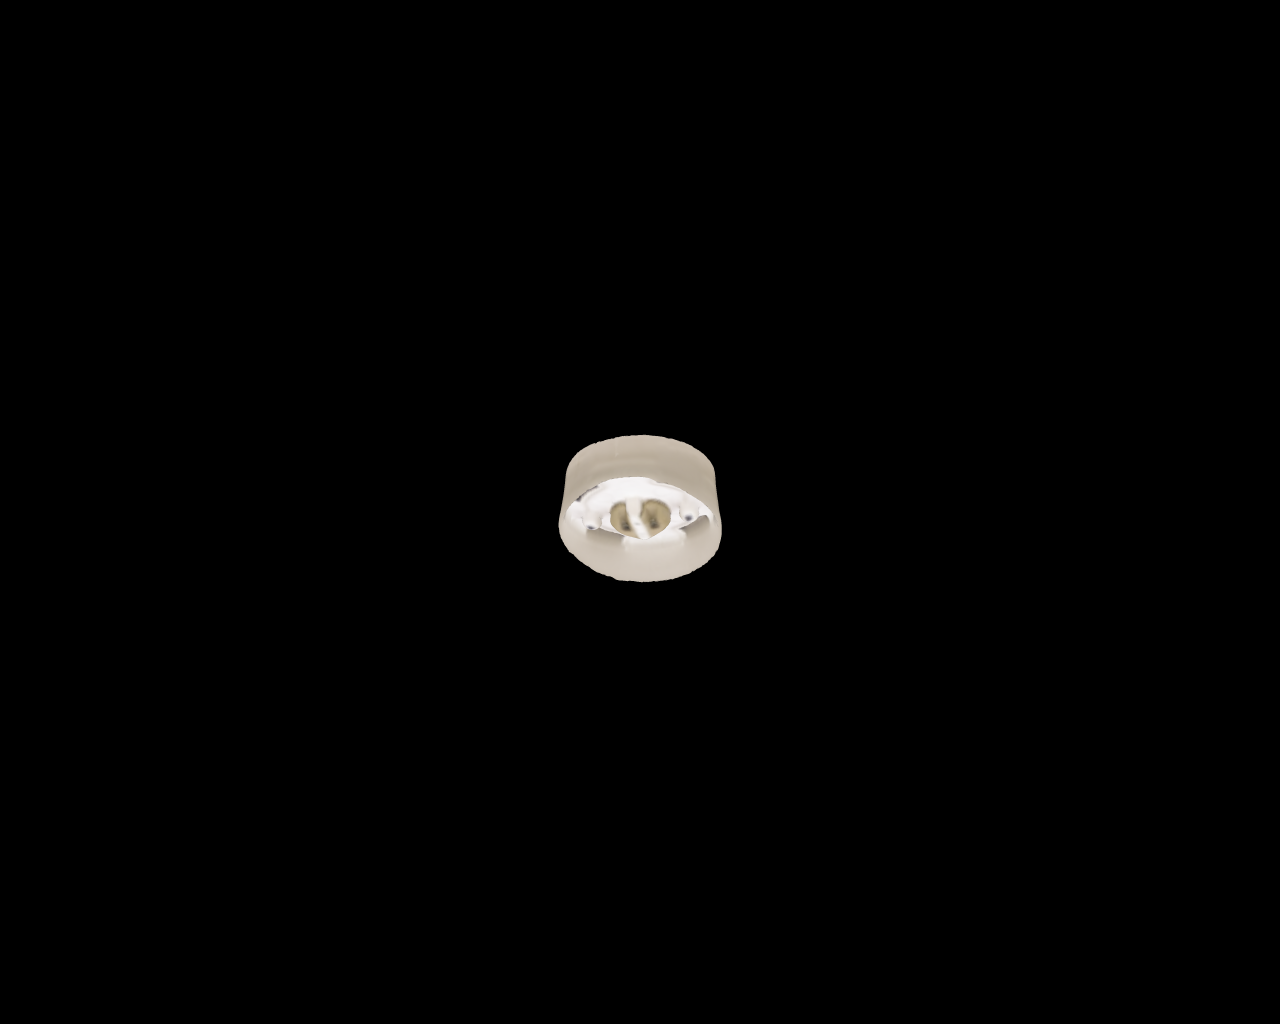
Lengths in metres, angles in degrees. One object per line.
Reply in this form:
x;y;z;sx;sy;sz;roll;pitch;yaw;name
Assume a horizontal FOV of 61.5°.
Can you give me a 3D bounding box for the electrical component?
0.001;-0.003;0.650;0.099;0.064;0.099;0;-26;0;electrical component
